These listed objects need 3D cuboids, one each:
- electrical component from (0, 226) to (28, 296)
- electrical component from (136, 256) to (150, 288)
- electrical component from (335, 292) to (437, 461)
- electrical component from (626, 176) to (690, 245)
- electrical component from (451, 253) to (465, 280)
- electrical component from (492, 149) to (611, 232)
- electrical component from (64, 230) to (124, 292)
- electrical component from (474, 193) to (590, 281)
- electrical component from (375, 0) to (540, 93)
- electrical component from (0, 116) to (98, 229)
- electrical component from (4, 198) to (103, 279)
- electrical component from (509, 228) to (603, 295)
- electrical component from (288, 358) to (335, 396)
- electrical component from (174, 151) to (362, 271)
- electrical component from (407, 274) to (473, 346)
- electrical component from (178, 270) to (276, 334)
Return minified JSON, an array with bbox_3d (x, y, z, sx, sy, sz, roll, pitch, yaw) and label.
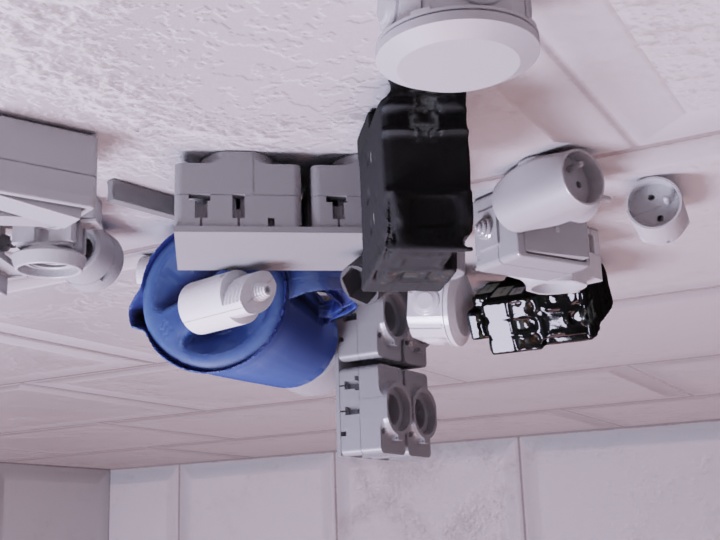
[{"bbox_3d":[-0.321,-0.022,0.848,0.079,0.063,0.121,-2,166,2],"label":"electrical component"},{"bbox_3d":[-0.184,0.004,1.020,0.046,0.040,0.040,0,167,16],"label":"electrical component"},{"bbox_3d":[0.027,0.103,1.135,0.060,0.186,0.105,-11,163,30],"label":"electrical component"},{"bbox_3d":[0.245,-0.044,0.879,0.043,0.043,0.081,-7,165,20],"label":"electrical component"},{"bbox_3d":[0.067,-0.018,0.950,0.055,0.047,0.055,-2,166,0],"label":"electrical component"},{"bbox_3d":[0.155,-0.057,0.814,0.079,0.044,0.077,8,163,-33],"label":"electrical component"},{"bbox_3d":[-0.235,-0.014,0.914,0.055,0.055,0.047,-4,162,8],"label":"electrical component"},{"bbox_3d":[0.137,-0.031,0.878,0.096,0.061,0.061,8,163,-33],"label":"electrical component"},{"bbox_3d":[0.047,-0.123,0.530,0.080,0.051,0.080,-2,165,0],"label":"electrical component"},{"bbox_3d":[-0.230,-0.062,0.712,0.096,0.061,0.062,9,162,-38],"label":"electrical component"},{"bbox_3d":[-0.246,-0.027,0.855,0.078,0.057,0.058,-2,166,0],"label":"electrical component"},{"bbox_3d":[0.176,-0.011,0.974,0.050,0.055,0.089,-15,161,40],"label":"electrical component"},{"bbox_3d":[-0.060,0.083,1.214,0.108,0.108,0.060,-6,159,14],"label":"electrical component"},{"bbox_3d":[-0.045,-0.042,0.815,0.186,0.060,0.105,0,165,-8],"label":"electrical component"},{"bbox_3d":[0.084,0.039,1.110,0.051,0.080,0.080,-2,167,24],"label":"electrical component"},{"bbox_3d":[-0.100,0.023,0.843,0.081,0.043,0.043,-15,161,39],"label":"electrical component"}]
